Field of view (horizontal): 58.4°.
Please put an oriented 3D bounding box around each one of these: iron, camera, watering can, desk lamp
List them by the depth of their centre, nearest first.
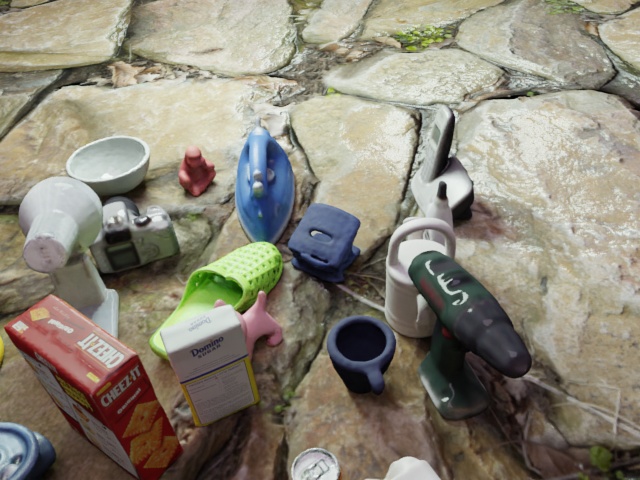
[{"bbox_3d":[0.143,0.039,0.837,0.101,0.194,0.172,-16,43,-12],"label":"watering can"},{"bbox_3d":[-0.380,0.037,0.870,0.118,0.214,0.203,-13,43,-9],"label":"desk lamp"},{"bbox_3d":[-0.339,-0.030,1.025,0.143,0.101,0.136,-16,43,-13],"label":"camera"},{"bbox_3d":[-0.108,-0.112,1.067,0.118,0.142,0.258,-6,42,-1],"label":"iron"}]

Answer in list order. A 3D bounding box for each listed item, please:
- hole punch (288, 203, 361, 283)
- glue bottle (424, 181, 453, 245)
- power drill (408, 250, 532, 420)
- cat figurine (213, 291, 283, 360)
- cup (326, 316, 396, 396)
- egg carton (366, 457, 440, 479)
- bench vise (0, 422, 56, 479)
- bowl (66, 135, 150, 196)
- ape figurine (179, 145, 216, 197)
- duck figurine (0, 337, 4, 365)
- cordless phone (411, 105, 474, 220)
[{"bbox_3d":[0.009,0.003,0.966,0.108,0.091,0.101,21,48,26],"label":"hole punch"},{"bbox_3d":[0.190,-0.024,0.919,0.037,0.173,0.078,-10,42,-5],"label":"glue bottle"},{"bbox_3d":[0.179,0.130,0.722,0.076,0.209,0.229,-15,43,-12],"label":"power drill"},{"bbox_3d":[-0.118,0.125,0.821,0.067,0.118,0.128,28,51,31],"label":"cat figurine"},{"bbox_3d":[0.061,0.173,0.769,0.092,0.095,0.117,-14,43,-10],"label":"cup"},{"bbox_3d":[0.108,0.316,0.625,0.107,0.069,0.150,-24,46,-21],"label":"egg carton"},{"bbox_3d":[-0.390,0.265,0.611,0.121,0.220,0.207,2,42,8],"label":"bench vise"},{"bbox_3d":[-0.423,-0.141,1.175,0.167,0.075,0.167,-2,42,2],"label":"bowl"},{"bbox_3d":[-0.252,-0.147,1.155,0.078,0.092,0.076,-17,43,-14],"label":"ape figurine"},{"bbox_3d":[-0.519,0.160,0.840,0.077,0.086,0.104,-1,42,5],"label":"duck figurine"},{"bbox_3d":[0.225,-0.133,1.029,0.094,0.185,0.147,-12,42,-8],"label":"cordless phone"}]
